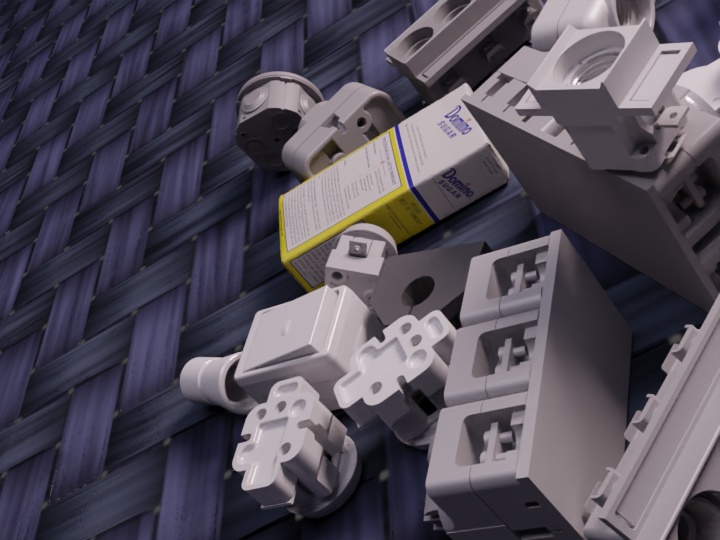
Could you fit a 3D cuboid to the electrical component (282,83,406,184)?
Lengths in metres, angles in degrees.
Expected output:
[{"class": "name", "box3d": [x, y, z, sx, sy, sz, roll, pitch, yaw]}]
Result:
[{"class": "electrical component", "box3d": [-0.015, -0.107, 0.890, 0.095, 0.053, 0.059, -46, 33, -6]}]

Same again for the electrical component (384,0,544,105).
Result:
[{"class": "electrical component", "box3d": [0.090, -0.190, 0.872, 0.121, 0.063, 0.078, -42, 33, -1]}]

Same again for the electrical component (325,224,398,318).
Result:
[{"class": "electrical component", "box3d": [0.000, 0.000, 0.751, 0.048, 0.066, 0.055, 10, 41, 9]}]

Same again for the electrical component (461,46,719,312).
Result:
[{"class": "electrical component", "box3d": [0.150, -0.059, 0.617, 0.060, 0.105, 0.186, -43, 33, -3]}]

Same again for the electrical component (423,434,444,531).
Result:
[{"class": "electrical component", "box3d": [0.054, 0.114, 0.575, 0.040, 0.040, 0.046, -15, 46, 34]}]

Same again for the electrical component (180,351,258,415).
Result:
[{"class": "electrical component", "box3d": [-0.100, 0.080, 0.773, 0.065, 0.044, 0.044, -4, 48, 50]}]

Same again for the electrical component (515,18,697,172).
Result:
[{"class": "electrical component", "box3d": [0.121, -0.081, 0.513, 0.081, 0.063, 0.042, 11, 58, 50]}]

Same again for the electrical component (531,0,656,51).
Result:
[{"class": "electrical component", "box3d": [0.176, -0.186, 0.788, 0.059, 0.053, 0.095, 0, 51, 46]}]

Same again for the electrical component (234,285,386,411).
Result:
[{"class": "electrical component", "box3d": [-0.039, 0.056, 0.718, 0.096, 0.061, 0.061, -17, 40, 32]}]

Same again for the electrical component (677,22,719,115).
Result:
[{"class": "electrical component", "box3d": [0.236, -0.124, 0.634, 0.138, 0.073, 0.052, -30, 34, 17]}]

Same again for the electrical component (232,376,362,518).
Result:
[{"class": "electrical component", "box3d": [-0.036, 0.113, 0.651, 0.058, 0.057, 0.078, -18, 39, 32]}]

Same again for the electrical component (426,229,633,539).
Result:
[{"class": "electrical component", "box3d": [0.087, 0.068, 0.546, 0.062, 0.089, 0.150, -17, 40, 33]}]

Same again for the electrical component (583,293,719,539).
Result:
[{"class": "electrical component", "box3d": [0.156, 0.081, 0.483, 0.121, 0.079, 0.063, -55, 13, -20]}]

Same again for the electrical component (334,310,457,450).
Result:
[{"class": "electrical component", "box3d": [0.033, 0.069, 0.632, 0.078, 0.057, 0.058, -37, 33, 7]}]

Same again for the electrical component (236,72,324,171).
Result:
[{"class": "electrical component", "box3d": [-0.071, -0.131, 0.956, 0.080, 0.080, 0.051, -24, 42, 25]}]
